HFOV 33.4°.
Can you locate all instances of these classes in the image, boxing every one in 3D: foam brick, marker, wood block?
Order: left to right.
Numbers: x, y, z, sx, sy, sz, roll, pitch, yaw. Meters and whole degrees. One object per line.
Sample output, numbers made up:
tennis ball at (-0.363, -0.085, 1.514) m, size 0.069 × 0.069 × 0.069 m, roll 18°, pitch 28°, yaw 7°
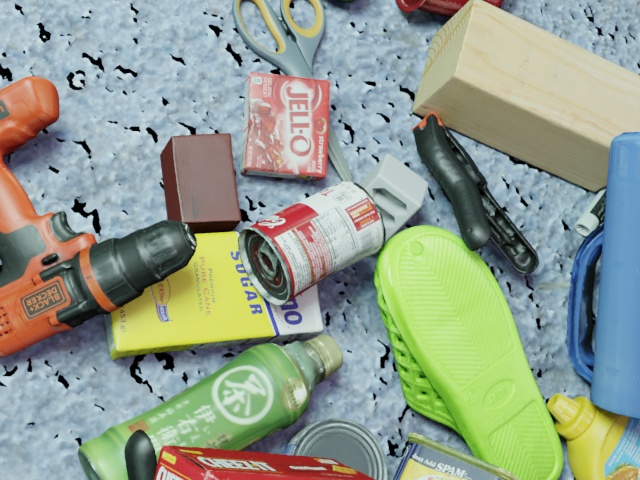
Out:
foam brick at (-0.101, -0.044, 0.894) m, size 0.053 × 0.051 × 0.078 m, roll -3°, pitch 77°, yaw -20°
wood block at (0.206, -0.134, 1.010) m, size 0.206 × 0.091 × 0.090 m, roll 22°, pitch 69°, yaw -14°
marker at (0.291, -0.051, 1.058) m, size 0.020 × 0.020 × 0.121 m, roll 43°, pitch 66°, yaw -5°

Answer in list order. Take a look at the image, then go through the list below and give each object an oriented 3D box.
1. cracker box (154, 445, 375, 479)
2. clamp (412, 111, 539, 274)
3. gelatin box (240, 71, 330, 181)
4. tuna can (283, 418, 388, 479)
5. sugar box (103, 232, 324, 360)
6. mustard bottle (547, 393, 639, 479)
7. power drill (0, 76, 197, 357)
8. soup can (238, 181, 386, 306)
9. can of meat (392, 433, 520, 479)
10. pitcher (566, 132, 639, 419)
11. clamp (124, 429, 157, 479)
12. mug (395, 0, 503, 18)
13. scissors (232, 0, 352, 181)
cracker box at (-0.053, 0.264, 0.763) m, size 0.163 × 0.072 × 0.214 m, roll 14°, pitch 89°, yaw -38°
clamp at (0.138, -0.041, 0.966) m, size 0.120 × 0.039 × 0.171 m, roll 36°, pitch 27°, yaw -49°
gelatin box at (-0.030, -0.100, 0.936) m, size 0.073 × 0.030 × 0.089 m, roll 5°, pitch 82°, yaw -12°
tuna can at (0.010, 0.191, 0.883) m, size 0.086 × 0.034 × 0.086 m, roll 5°, pitch 74°, yaw -19°
sugar box at (-0.089, 0.042, 0.879) m, size 0.176 × 0.048 × 0.093 m, roll -5°, pitch 78°, yaw -20°
mustard bottle at (0.283, 0.202, 0.968) m, size 0.191 × 0.058 × 0.096 m, roll 38°, pitch 71°, yaw -8°
power drill at (-0.204, -0.026, 0.812) m, size 0.184 × 0.057 × 0.188 m, roll -26°, pitch 80°, yaw 6°
soup can at (-0.006, 0.001, 0.862) m, size 0.102 × 0.069 × 0.068 m, roll -28°, pitch 87°, yaw -27°
can of meat at (0.104, 0.220, 0.880) m, size 0.102 × 0.057 × 0.084 m, roll 19°, pitch 69°, yaw 24°
pitcher at (0.296, 0.028, 0.927) m, size 0.149 × 0.145 × 0.243 m, roll 1°, pitch 95°, yaw 9°
clamp at (-0.098, 0.249, 0.799) m, size 0.164 × 0.036 × 0.210 m, roll 14°, pitch 94°, yaw -37°
mug at (0.132, -0.252, 1.003) m, size 0.081 × 0.117 × 0.093 m, roll 9°, pitch 92°, yaw -23°
scissors at (-0.002, -0.153, 0.979) m, size 0.096 × 0.016 × 0.202 m, roll -38°, pitch 92°, yaw -24°
